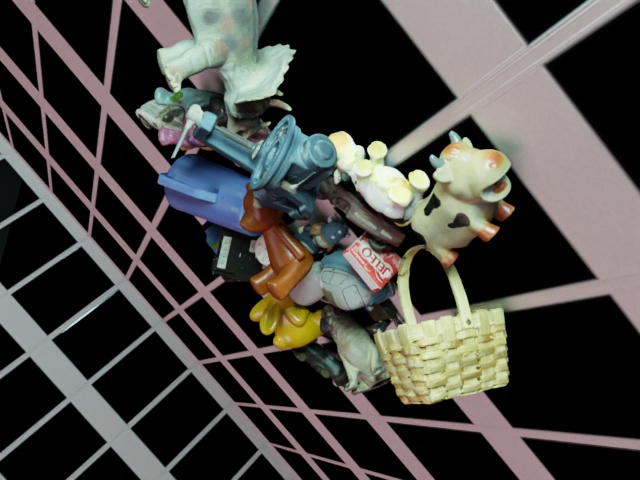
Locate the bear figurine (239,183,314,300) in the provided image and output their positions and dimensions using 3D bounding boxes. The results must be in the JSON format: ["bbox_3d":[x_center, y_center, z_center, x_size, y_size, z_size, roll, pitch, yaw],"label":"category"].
[{"bbox_3d":[-0.097,-0.005,0.987,0.120,0.132,0.195,6,132,58],"label":"bear figurine"}]

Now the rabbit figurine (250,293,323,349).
[{"bbox_3d":[-0.078,0.155,1.232,0.122,0.162,0.173,37,143,55],"label":"rabbit figurine"}]

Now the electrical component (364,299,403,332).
[{"bbox_3d":[0.110,0.142,1.076,0.102,0.045,0.078,55,153,-13],"label":"electrical component"}]

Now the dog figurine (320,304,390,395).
[{"bbox_3d":[0.085,0.233,1.206,0.191,0.121,0.172,66,-174,28],"label":"dog figurine"}]

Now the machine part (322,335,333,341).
[{"bbox_3d":[0.022,0.223,1.313,0.139,0.039,0.084,5,136,50],"label":"machine part"}]

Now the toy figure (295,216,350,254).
[{"bbox_3d":[0.000,-0.003,1.040,0.064,0.058,0.154,16,163,-28],"label":"toy figure"}]

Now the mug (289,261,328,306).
[{"bbox_3d":[-0.004,0.096,1.148,0.109,0.081,0.107,39,145,-8],"label":"mug"}]

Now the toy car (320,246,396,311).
[{"bbox_3d":[0.053,0.078,1.016,0.162,0.103,0.109,13,135,44],"label":"toy car"}]

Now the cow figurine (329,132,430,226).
[{"bbox_3d":[0.077,-0.092,0.808,0.167,0.068,0.098,39,157,19],"label":"cow figurine"}]

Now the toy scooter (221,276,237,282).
[{"bbox_3d":[-0.155,0.041,1.268,0.184,0.075,0.135,7,110,15],"label":"toy scooter"}]

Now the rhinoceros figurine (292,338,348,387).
[{"bbox_3d":[0.007,0.308,1.359,0.190,0.073,0.112,37,160,-13],"label":"rhinoceros figurine"}]

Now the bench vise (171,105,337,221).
[{"bbox_3d":[-0.093,-0.122,0.803,0.240,0.129,0.224,26,165,-22],"label":"bench vise"}]

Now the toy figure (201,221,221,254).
[{"bbox_3d":[-0.229,0.022,1.352,0.180,0.089,0.082,48,-166,-11],"label":"toy figure"}]

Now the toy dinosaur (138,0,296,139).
[{"bbox_3d":[-0.154,-0.335,0.753,0.131,0.192,0.404,-149,42,-68],"label":"toy dinosaur"}]

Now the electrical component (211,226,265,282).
[{"bbox_3d":[-0.165,0.033,1.191,0.134,0.114,0.058,14,-175,-16],"label":"electrical component"}]

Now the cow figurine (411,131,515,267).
[{"bbox_3d":[0.179,-0.054,0.695,0.127,0.085,0.195,40,153,3],"label":"cow figurine"}]

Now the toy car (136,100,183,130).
[{"bbox_3d":[-0.313,-0.255,1.138,0.202,0.073,0.056,30,151,30],"label":"toy car"}]

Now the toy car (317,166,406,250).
[{"bbox_3d":[0.055,-0.058,0.892,0.202,0.053,0.089,44,149,13],"label":"toy car"}]

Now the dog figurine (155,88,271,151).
[{"bbox_3d":[-0.174,-0.216,0.962,0.219,0.191,0.108,4,95,22],"label":"dog figurine"}]
